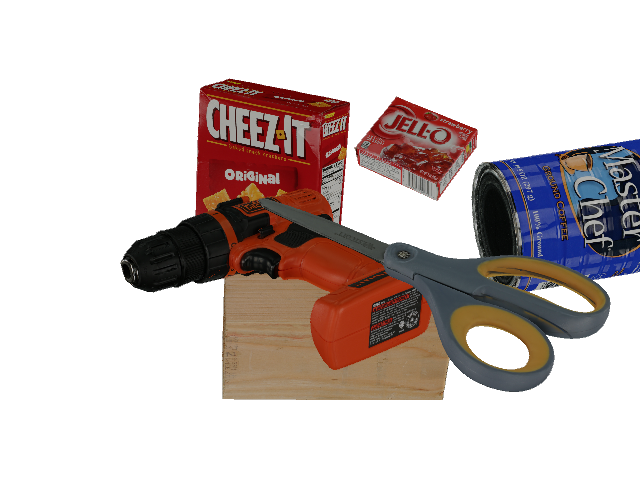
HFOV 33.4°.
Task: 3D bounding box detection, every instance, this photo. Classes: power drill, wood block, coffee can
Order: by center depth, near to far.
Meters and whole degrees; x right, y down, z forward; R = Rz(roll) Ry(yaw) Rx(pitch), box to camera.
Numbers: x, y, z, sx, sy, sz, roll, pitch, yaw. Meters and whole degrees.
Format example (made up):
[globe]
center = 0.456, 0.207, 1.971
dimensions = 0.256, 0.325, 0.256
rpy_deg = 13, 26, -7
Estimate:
[power drill]
center = -0.026, 0.023, 0.771
dimensions = 0.184, 0.057, 0.188
rpy_deg = -20, 35, -35
[coffee can]
center = 0.197, -0.019, 0.807
dimensions = 0.140, 0.103, 0.103
rpy_deg = -9, 1, -8
[wood block]
center = 0.011, 0.090, 1.005
dimensions = 0.206, 0.090, 0.091
rpy_deg = 1, 30, -6

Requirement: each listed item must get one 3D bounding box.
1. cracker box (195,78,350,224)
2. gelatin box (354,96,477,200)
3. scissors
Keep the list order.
[cracker box]
center = -0.060, -0.063, 1.218
dimensions = 0.164, 0.214, 0.072
rpy_deg = 15, 24, 26
[gelatin box]
center = 0.088, -0.086, 0.980
dimensions = 0.089, 0.073, 0.030
rpy_deg = 27, -28, 23
[scissors]
center = 0.044, 0.025, 0.549
dimensions = 0.202, 0.016, 0.096
rpy_deg = 12, 42, 17
